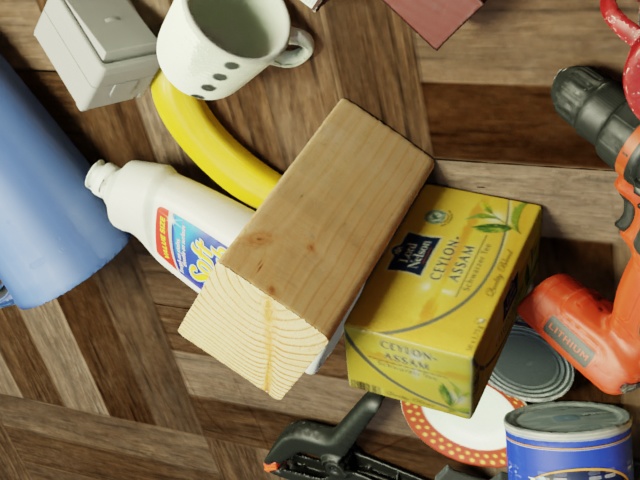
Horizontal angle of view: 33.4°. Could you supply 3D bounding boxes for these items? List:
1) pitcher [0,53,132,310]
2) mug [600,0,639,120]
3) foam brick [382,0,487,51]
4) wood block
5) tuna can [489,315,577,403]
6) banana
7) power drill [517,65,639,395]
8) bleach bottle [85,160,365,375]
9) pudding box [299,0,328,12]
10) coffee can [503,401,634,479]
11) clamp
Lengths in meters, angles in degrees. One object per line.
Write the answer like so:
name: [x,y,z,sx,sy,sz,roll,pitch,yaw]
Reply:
pitcher: [-0.290,-0.062,0.947,0.145,0.149,0.242,-15,116,46]
mug: [0.218,-0.117,0.632,0.117,0.081,0.093,34,137,0]
foam brick: [0.071,-0.174,0.691,0.078,0.053,0.051,42,136,-8]
wood block: [-0.004,0.001,0.780,0.090,0.205,0.091,35,137,-1]
tuna can: [0.171,0.092,0.880,0.086,0.033,0.086,17,134,18]
banana: [-0.080,-0.082,0.874,0.070,0.037,0.197,-19,116,42]
power drill: [0.201,-0.002,0.716,0.185,0.057,0.188,46,138,30]
bleach bottle: [-0.089,0.009,0.906,0.251,0.068,0.103,29,132,9]
pudding box: [-0.021,-0.222,0.715,0.113,0.039,0.090,39,138,-2]
coffee can: [0.206,0.212,0.874,0.103,0.102,0.140,-2,96,32]
clamp: [0.031,0.226,1.080,0.210,0.036,0.164,-20,116,43]
